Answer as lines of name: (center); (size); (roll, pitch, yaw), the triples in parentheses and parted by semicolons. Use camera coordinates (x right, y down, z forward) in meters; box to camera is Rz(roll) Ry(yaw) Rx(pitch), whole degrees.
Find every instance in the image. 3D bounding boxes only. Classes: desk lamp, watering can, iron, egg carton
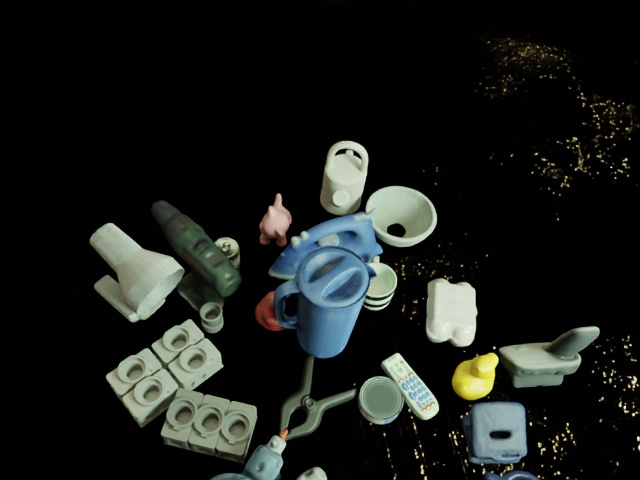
desk lamp: (-0.362, 0.072, 1.114); (0.203, 0.213, 0.118); (34, 57, 18)
watering can: (0.060, -0.148, 1.336); (0.101, 0.194, 0.172); (-8, 55, -12)
iron: (0.011, 0.004, 1.252); (0.259, 0.141, 0.118); (-17, 57, -18)
egg carton: (0.278, 0.153, 1.218); (0.107, 0.069, 0.150); (9, 53, 0)

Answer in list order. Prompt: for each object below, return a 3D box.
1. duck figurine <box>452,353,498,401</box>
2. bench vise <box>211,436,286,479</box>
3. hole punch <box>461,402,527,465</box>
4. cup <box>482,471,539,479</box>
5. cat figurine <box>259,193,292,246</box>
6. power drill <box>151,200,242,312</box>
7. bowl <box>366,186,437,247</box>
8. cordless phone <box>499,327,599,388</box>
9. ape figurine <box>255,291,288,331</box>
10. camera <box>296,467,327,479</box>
duck figurine: (0.312, 0.263, 1.131); (0.105, 0.086, 0.077); (-33, 63, -26)
bench vise: (-0.132, 0.392, 0.902); (0.121, 0.220, 0.207); (14, 54, 4)
hole punch: (0.328, 0.358, 1.060); (0.108, 0.091, 0.101); (1, 54, -6)
cup: (0.325, 0.450, 0.990); (0.117, 0.095, 0.092); (30, 56, 15)
cat figurine: (-0.099, -0.046, 1.290); (0.067, 0.118, 0.128); (7, 53, -1)
power drill: (-0.248, 0.049, 1.147); (0.229, 0.208, 0.076); (38, 59, 20)
bowl: (0.185, -0.043, 1.348); (0.167, 0.075, 0.167); (3, 54, -4)
cordless phone: (0.448, 0.212, 1.122); (0.148, 0.185, 0.094); (-6, 55, -10)
ape figurine: (-0.094, 0.139, 1.172); (0.076, 0.092, 0.078); (14, 54, 4)
camera: (-0.024, 0.467, 0.934); (0.137, 0.101, 0.143); (-25, 60, -22)
